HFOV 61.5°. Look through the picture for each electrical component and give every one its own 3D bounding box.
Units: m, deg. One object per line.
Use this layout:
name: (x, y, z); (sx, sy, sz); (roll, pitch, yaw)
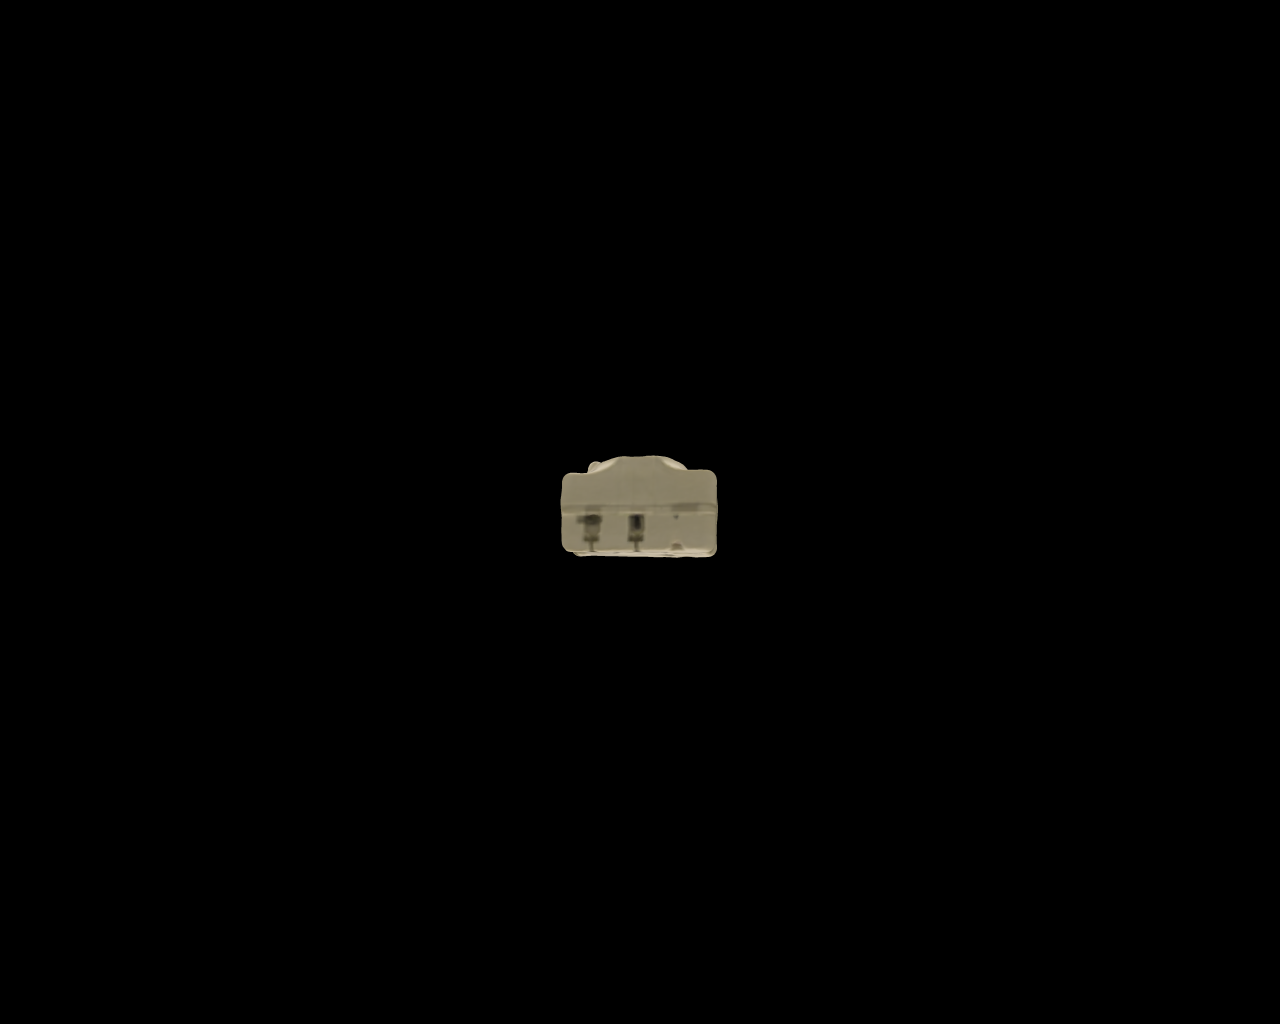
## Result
electrical component: (0.001, -0.003, 0.650); (0.089, 0.055, 0.050); (-1, -7, 5)
